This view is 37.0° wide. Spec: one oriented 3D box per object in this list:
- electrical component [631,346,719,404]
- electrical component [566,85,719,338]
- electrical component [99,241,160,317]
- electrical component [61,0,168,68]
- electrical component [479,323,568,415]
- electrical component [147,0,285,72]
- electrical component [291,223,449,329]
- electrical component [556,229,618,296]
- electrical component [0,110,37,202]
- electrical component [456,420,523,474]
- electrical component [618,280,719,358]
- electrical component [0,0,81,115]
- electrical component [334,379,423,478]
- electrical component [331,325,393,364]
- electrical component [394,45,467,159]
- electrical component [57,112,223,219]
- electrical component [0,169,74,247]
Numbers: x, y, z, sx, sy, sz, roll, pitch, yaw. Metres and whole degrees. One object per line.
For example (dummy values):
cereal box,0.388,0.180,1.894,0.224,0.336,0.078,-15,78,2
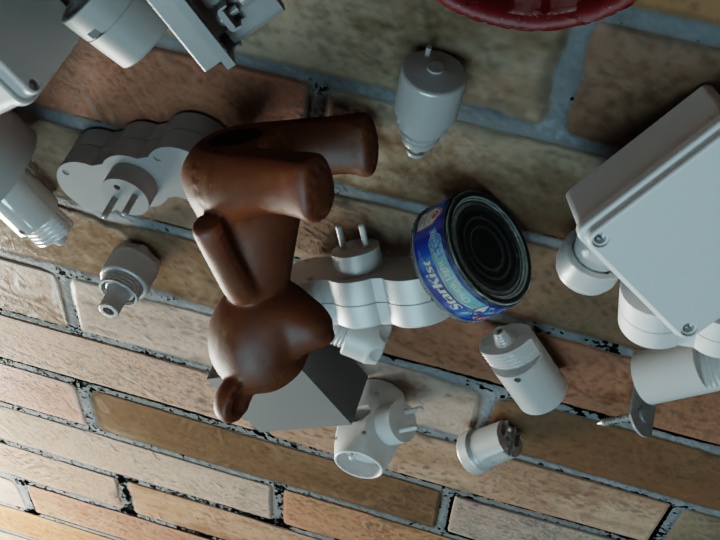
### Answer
electrical component,0.243,0.069,0.777,0.081,0.043,0.043,-21,127,41
electrical component,0.198,-0.032,0.633,0.109,0.056,0.109,-39,116,21
electrical component,-0.196,0.010,0.893,0.043,0.062,0.043,13,143,10
electrical component,-0.149,-0.159,0.668,0.055,0.055,0.047,-21,131,41
electrical component,0.125,0.072,0.836,0.043,0.043,0.081,-10,134,34
electrical component,-0.099,-0.182,0.601,0.063,0.078,0.121,-31,124,12
electrical component,0.000,0.000,0.800,0.138,0.052,0.073,-2,114,27
electrical component,0.159,-0.015,0.712,0.045,0.045,0.055,20,143,0
electrical component,-0.289,-0.084,0.794,0.099,0.099,0.064,-16,136,39
electrical component,0.115,0.155,0.949,0.040,0.040,0.046,39,133,-23
electrical component,0.241,0.017,0.706,0.138,0.052,0.073,8,141,17
electrical component,-0.244,-0.163,0.687,0.057,0.078,0.113,-13,132,39
electrical component,0.022,0.135,0.934,0.079,0.077,0.043,-19,128,40
electrical component,-0.007,0.048,0.869,0.062,0.043,0.043,22,143,1
electrical component,0.041,-0.099,0.665,0.040,0.040,0.078,17,143,4
electrical component,-0.162,-0.065,0.774,0.138,0.073,0.052,-5,136,29
electrical component,-0.267,-0.049,0.868,0.043,0.043,0.081,-11,133,35
